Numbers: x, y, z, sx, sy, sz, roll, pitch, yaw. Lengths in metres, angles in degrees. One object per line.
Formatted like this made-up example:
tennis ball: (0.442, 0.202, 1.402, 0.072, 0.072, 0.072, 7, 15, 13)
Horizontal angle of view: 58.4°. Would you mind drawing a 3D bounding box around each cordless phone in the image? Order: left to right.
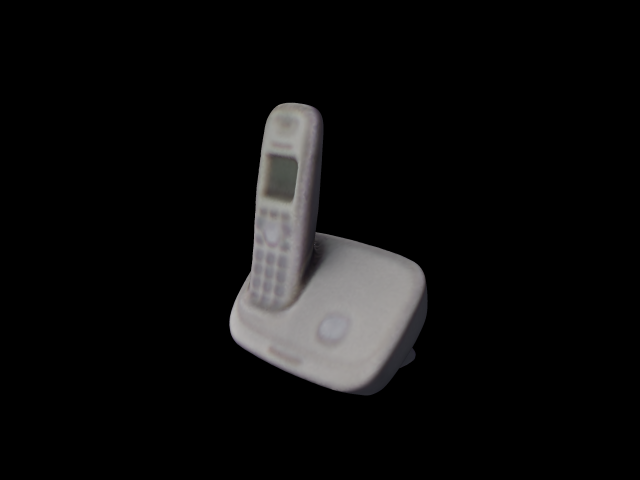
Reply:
cordless phone: (0.004, 0.001, 0.400, 0.147, 0.185, 0.094, 14, 22, 38)
